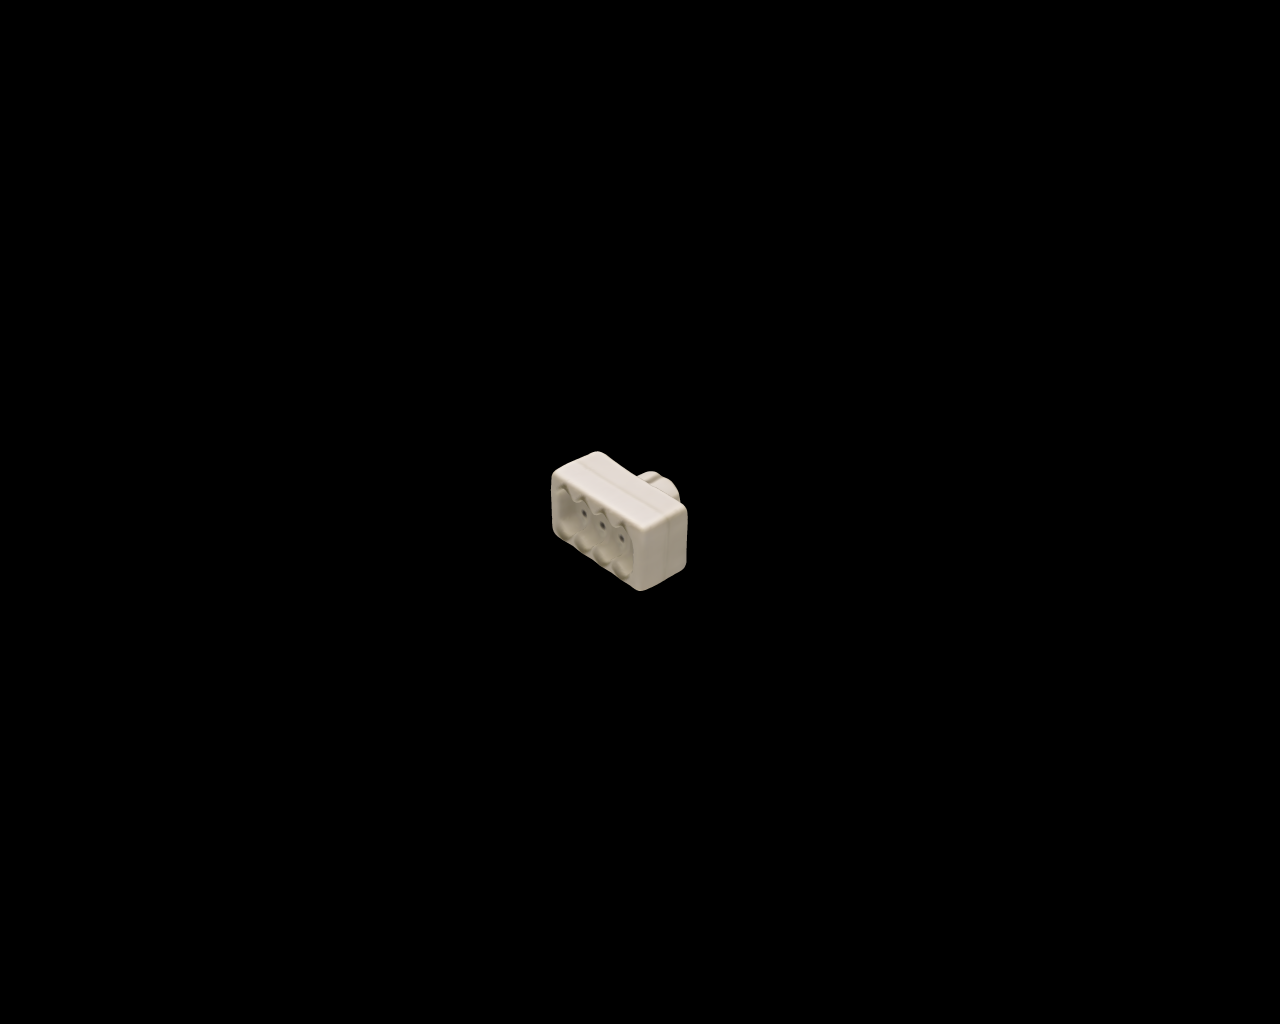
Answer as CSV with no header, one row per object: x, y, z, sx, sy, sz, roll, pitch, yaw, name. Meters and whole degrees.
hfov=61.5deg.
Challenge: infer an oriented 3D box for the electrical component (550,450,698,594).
0.001,-0.003,0.650,0.076,0.047,0.083,-27,44,-33,electrical component
